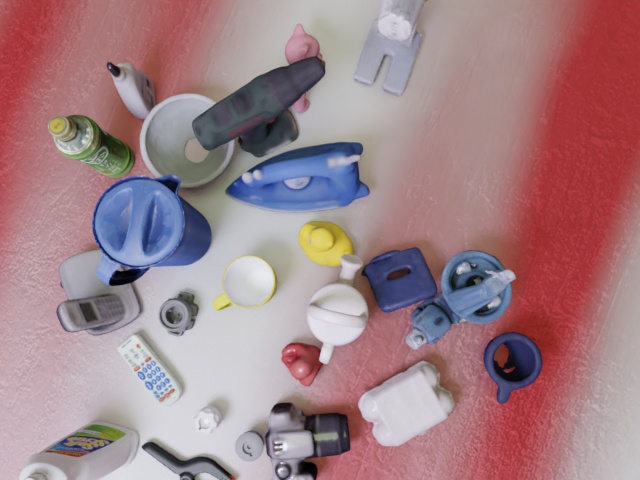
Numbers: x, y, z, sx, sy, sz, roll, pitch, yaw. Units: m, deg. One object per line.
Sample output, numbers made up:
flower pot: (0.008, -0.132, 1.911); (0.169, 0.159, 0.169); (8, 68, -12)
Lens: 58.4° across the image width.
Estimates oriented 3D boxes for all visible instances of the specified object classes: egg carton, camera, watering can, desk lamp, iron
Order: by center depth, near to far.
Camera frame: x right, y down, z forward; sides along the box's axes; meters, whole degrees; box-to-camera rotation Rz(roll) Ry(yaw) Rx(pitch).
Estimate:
watering can: (0.028, 0.112, 0.927); (0.101, 0.194, 0.173); (-7, 85, 1)
camera: (-0.017, 0.347, 0.955); (0.136, 0.101, 0.143); (-6, 85, 1)
desk lamp: (0.139, -0.381, 0.957); (0.118, 0.213, 0.203); (18, 86, 4)
egg carton: (0.148, 0.280, 0.972); (0.150, 0.069, 0.107); (-30, 85, -1)
iron: (-0.046, -0.109, 0.975); (0.258, 0.141, 0.119); (-9, 85, 1)

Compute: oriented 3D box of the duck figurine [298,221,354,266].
duck figurine: (0.009, 0.004, 0.992); (0.104, 0.086, 0.077); (30, 87, 4)

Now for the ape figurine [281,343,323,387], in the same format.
ape figurine: (-0.031, 0.212, 0.972); (0.076, 0.092, 0.078); (-13, 85, 1)

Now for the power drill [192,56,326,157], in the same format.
power drill: (-0.092, -0.211, 0.952); (0.229, 0.208, 0.075); (-27, 84, -1)

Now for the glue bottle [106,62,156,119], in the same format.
glue bottle: (-0.326, -0.268, 0.981); (0.037, 0.173, 0.078); (-4, 85, 2)

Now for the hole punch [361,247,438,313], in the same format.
hole punch: (0.134, 0.067, 0.980); (0.108, 0.091, 0.101); (-21, 85, 0)

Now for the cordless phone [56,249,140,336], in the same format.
cordless phone: (-0.386, 0.087, 0.946); (0.094, 0.185, 0.147); (-30, 85, -1)

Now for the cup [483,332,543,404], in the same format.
cup: (0.310, 0.211, 0.960); (0.091, 0.095, 0.118); (15, 86, 3)

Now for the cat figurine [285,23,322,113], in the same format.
cat figurine: (-0.036, -0.303, 1.004); (0.067, 0.118, 0.128); (19, 86, 4)

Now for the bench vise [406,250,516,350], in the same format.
bench vise: (0.235, 0.105, 0.909); (0.121, 0.220, 0.207); (31, 87, 4)

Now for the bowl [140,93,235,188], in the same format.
bowl: (-0.227, -0.170, 1.019); (0.167, 0.075, 0.167); (0, 85, 2)
